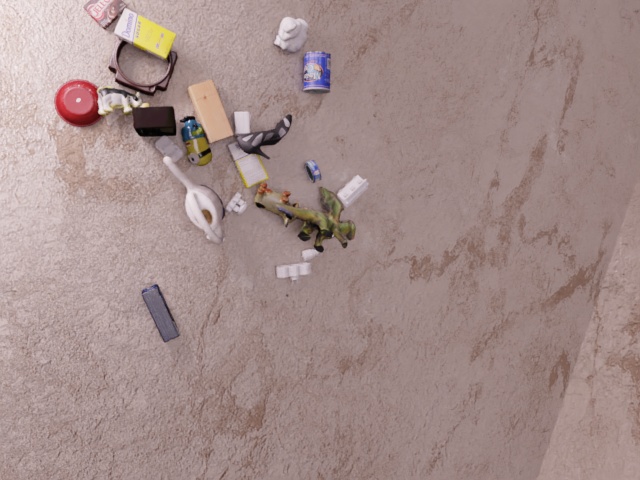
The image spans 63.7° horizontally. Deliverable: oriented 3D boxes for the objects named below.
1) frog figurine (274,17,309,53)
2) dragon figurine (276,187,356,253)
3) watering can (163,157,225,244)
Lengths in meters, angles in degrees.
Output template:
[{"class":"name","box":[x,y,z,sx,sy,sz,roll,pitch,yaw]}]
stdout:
[{"class":"frog figurine","box":[-0.096,-0.763,1.900,0.138,0.160,0.121,-40,108,-12]},{"class":"dragon figurine","box":[0.006,-0.100,1.985,0.405,0.121,0.249,40,42,-30]},{"class":"watering can","box":[-0.425,-0.146,1.795,0.104,0.227,0.344,-27,103,3]}]
